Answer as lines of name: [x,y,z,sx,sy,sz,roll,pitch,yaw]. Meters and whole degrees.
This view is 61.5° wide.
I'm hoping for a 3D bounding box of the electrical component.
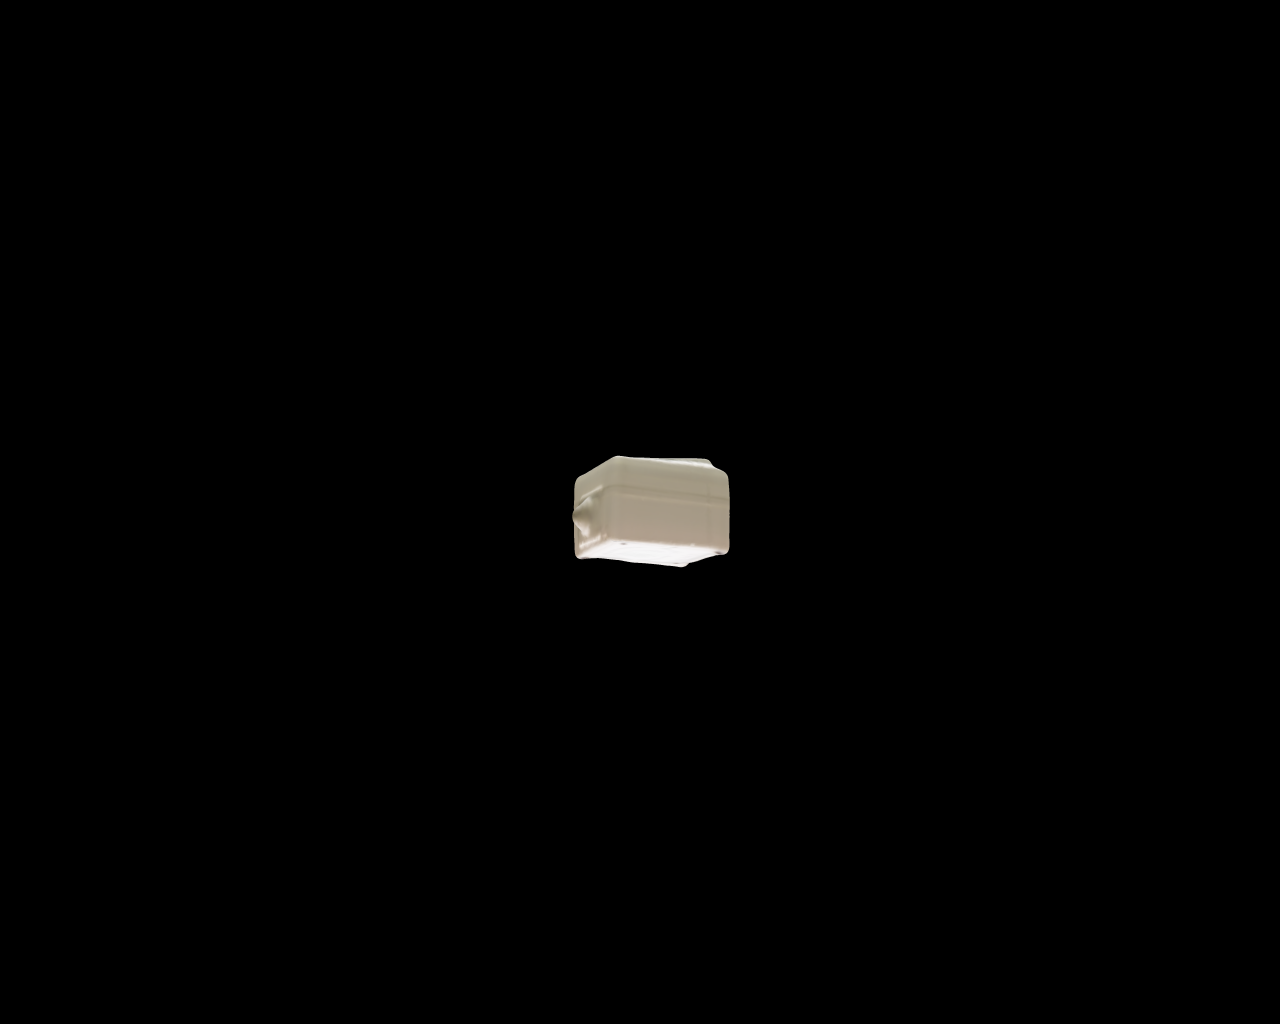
electrical component: [0.001,-0.003,0.650,0.096,0.061,0.061,7,-15,-26]
